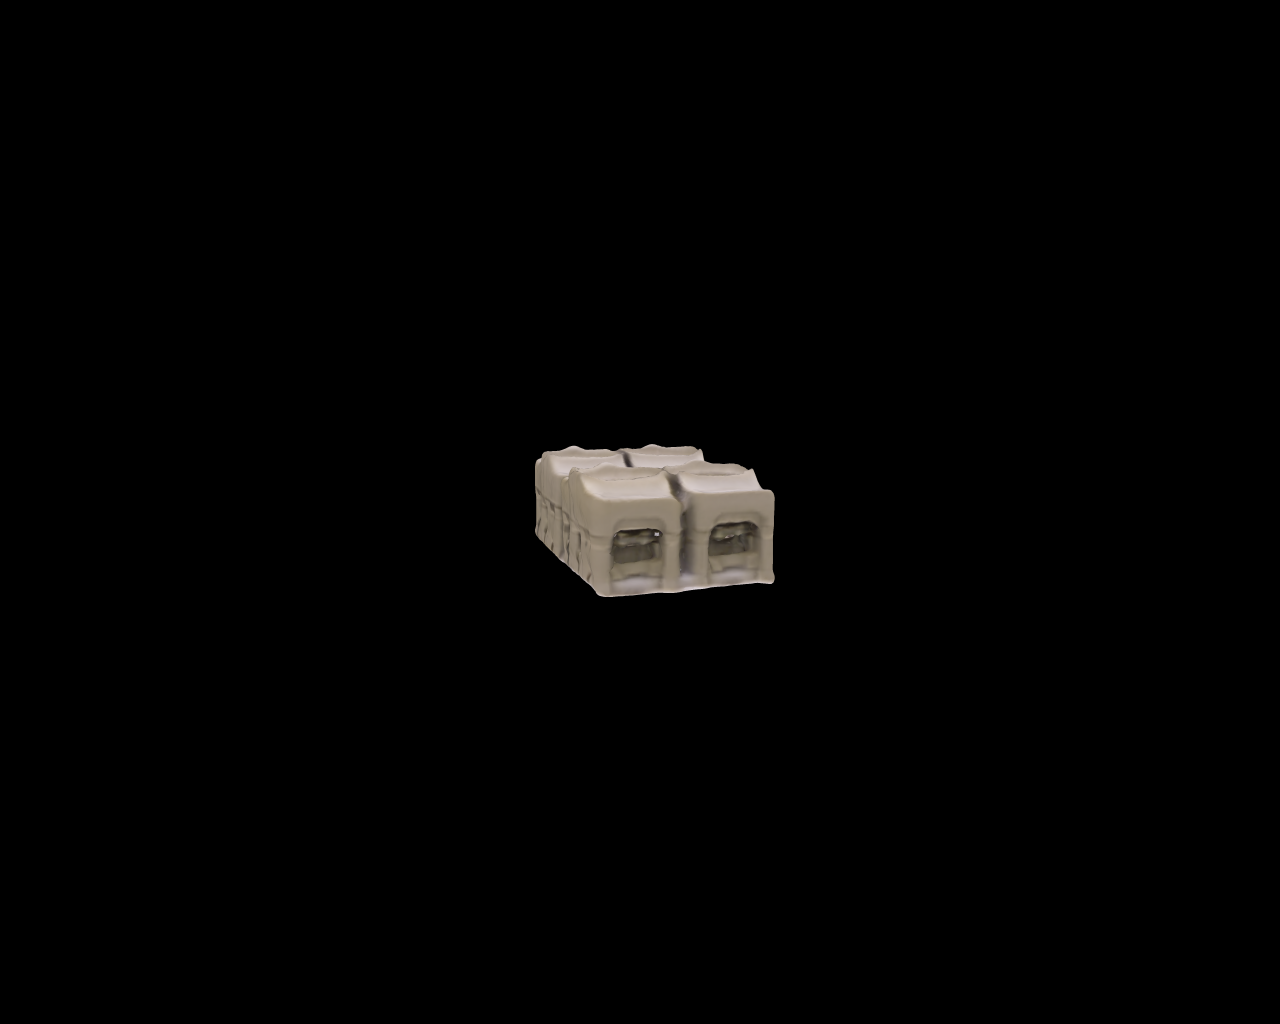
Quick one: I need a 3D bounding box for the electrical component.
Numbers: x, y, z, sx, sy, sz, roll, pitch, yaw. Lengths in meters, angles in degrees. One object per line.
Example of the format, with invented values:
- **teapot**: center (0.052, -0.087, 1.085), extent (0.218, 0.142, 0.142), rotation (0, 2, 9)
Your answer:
- **electrical component**: center (0.001, -0.003, 0.650), extent (0.105, 0.060, 0.186), rotation (-3, 10, -15)
